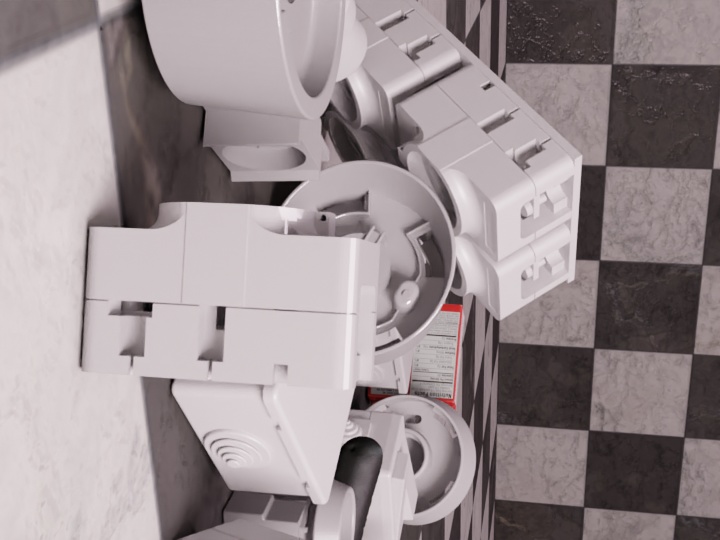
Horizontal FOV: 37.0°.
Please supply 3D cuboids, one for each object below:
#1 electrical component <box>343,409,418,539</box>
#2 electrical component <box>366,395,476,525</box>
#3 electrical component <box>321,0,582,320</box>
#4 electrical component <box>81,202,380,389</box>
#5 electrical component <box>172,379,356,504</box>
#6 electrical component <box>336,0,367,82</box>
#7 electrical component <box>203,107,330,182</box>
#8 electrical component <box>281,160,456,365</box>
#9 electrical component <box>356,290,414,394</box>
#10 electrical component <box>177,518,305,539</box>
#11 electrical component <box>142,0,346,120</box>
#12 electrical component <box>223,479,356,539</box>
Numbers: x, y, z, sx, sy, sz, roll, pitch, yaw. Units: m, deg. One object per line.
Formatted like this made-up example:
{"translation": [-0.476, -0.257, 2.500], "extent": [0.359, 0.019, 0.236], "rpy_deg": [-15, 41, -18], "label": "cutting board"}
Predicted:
{"translation": [0.004, 0.138, 0.717], "extent": [0.061, 0.061, 0.096], "rpy_deg": [-72, 161, -55], "label": "electrical component"}
{"translation": [0.038, 0.142, 0.815], "extent": [0.064, 0.099, 0.099], "rpy_deg": [41, 53, -69], "label": "electrical component"}
{"translation": [0.040, -0.071, 0.608], "extent": [0.186, 0.060, 0.105], "rpy_deg": [51, -15, 33], "label": "electrical component"}
{"translation": [-0.041, 0.007, 0.360], "extent": [0.050, 0.089, 0.055], "rpy_deg": [8, 85, -79], "label": "electrical component"}
{"translation": [-0.038, 0.043, 0.478], "extent": [0.099, 0.048, 0.099], "rpy_deg": [72, 25, -47], "label": "electrical component"}
{"translation": [-0.023, -0.127, 0.550], "extent": [0.055, 0.045, 0.045], "rpy_deg": [60, 34, -70], "label": "electrical component"}
{"translation": [-0.041, -0.076, 0.476], "extent": [0.081, 0.042, 0.063], "rpy_deg": [59, 31, -73], "label": "electrical component"}
{"translation": [0.000, 0.000, 0.565], "extent": [0.064, 0.099, 0.099], "rpy_deg": [81, 14, -71], "label": "electrical component"}
{"translation": [0.012, 0.027, 0.763], "extent": [0.099, 0.048, 0.099], "rpy_deg": [80, 17, -50], "label": "electrical component"}
{"translation": [-0.053, 0.137, 0.425], "extent": [0.077, 0.066, 0.047], "rpy_deg": [-6, 100, -50], "label": "electrical component"}
{"translation": [-0.045, -0.109, 0.389], "extent": [0.108, 0.060, 0.108], "rpy_deg": [3, 90, -79], "label": "electrical component"}
{"translation": [-0.033, 0.125, 0.529], "extent": [0.066, 0.055, 0.048], "rpy_deg": [-61, 152, -68], "label": "electrical component"}
